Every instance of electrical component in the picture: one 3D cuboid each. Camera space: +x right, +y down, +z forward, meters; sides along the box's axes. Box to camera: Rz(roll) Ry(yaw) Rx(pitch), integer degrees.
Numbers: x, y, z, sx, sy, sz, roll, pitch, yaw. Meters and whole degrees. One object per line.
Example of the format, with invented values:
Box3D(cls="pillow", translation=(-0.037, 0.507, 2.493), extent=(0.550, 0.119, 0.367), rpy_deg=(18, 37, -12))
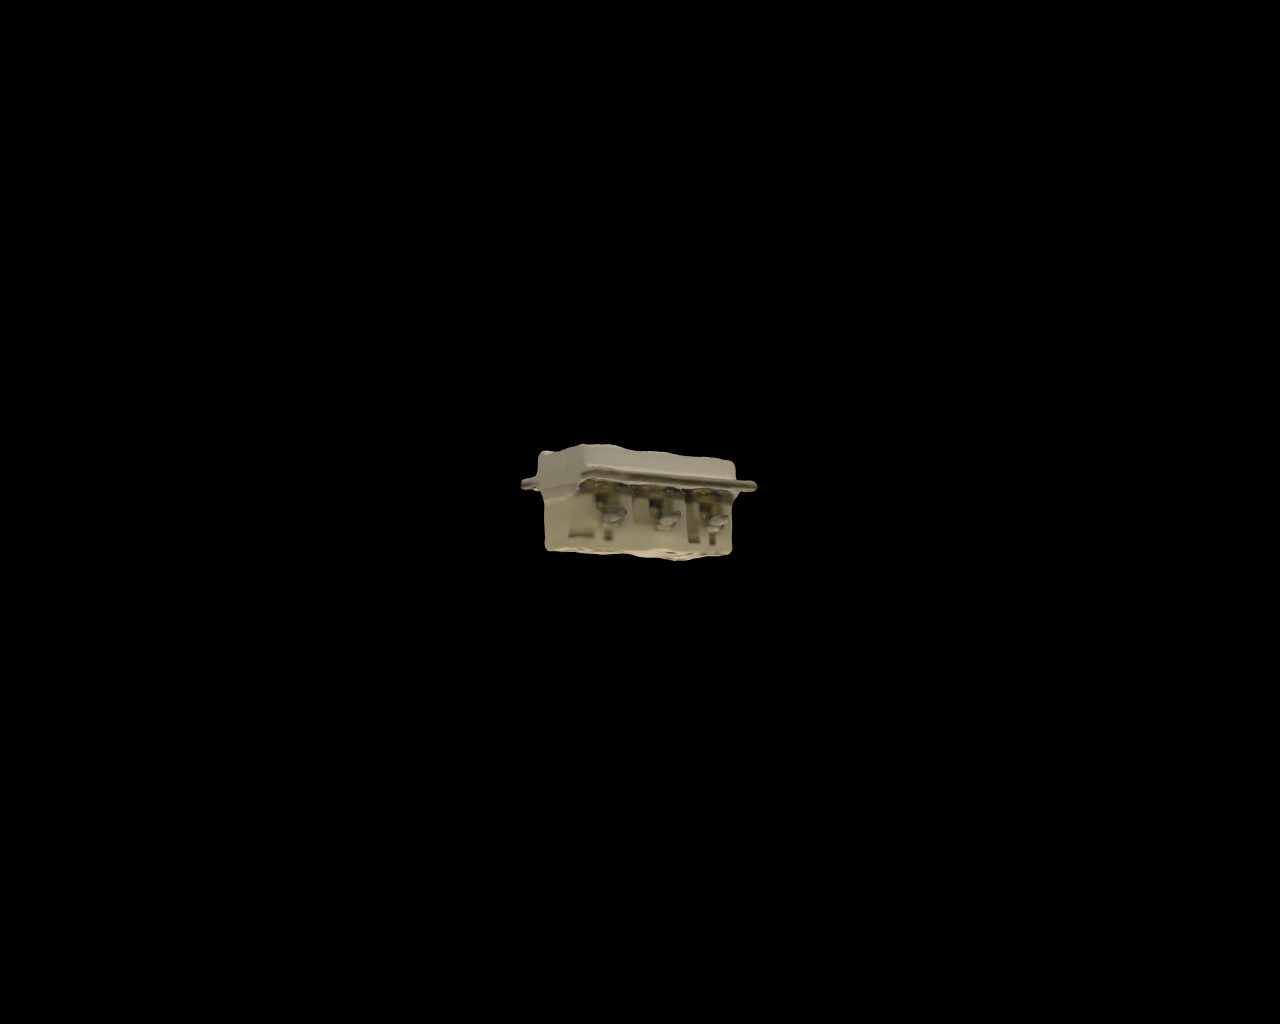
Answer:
Box3D(cls="electrical component", translation=(0.001, -0.003, 0.650), extent=(0.121, 0.063, 0.078), rpy_deg=(5, -8, -40))
